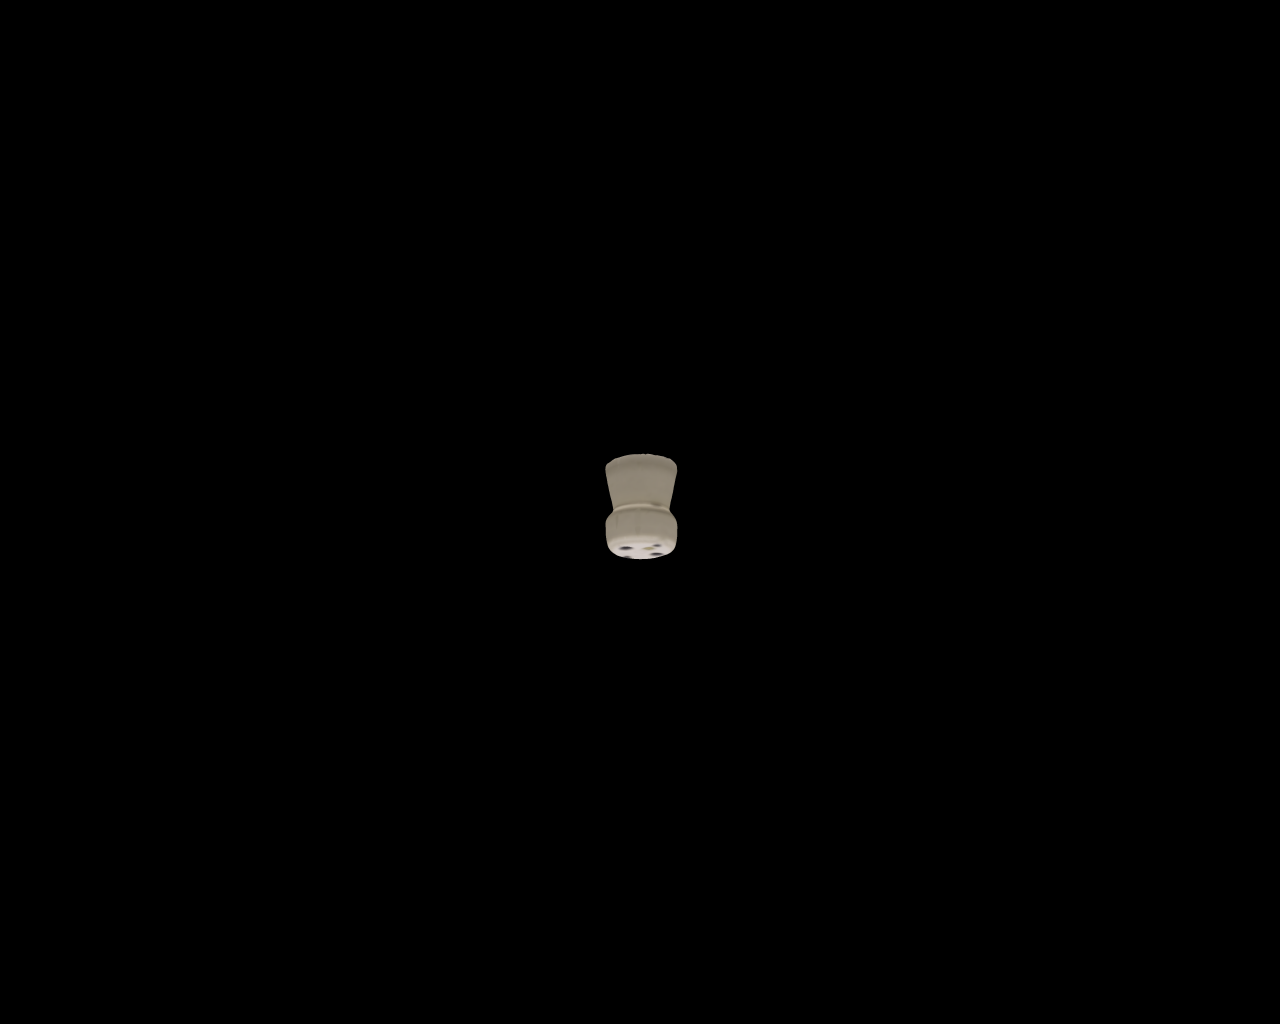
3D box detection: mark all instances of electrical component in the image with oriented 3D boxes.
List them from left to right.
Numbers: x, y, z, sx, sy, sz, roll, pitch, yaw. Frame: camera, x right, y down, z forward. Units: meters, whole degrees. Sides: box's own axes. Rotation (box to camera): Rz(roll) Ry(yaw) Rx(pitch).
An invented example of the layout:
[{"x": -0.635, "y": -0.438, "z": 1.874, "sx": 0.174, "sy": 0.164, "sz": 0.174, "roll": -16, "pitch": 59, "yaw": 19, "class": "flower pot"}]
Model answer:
[{"x": 0.001, "y": -0.003, "z": 0.650, "sx": 0.045, "sy": 0.055, "sz": 0.044, "roll": 0, "pitch": -18, "yaw": 0, "class": "electrical component"}]
